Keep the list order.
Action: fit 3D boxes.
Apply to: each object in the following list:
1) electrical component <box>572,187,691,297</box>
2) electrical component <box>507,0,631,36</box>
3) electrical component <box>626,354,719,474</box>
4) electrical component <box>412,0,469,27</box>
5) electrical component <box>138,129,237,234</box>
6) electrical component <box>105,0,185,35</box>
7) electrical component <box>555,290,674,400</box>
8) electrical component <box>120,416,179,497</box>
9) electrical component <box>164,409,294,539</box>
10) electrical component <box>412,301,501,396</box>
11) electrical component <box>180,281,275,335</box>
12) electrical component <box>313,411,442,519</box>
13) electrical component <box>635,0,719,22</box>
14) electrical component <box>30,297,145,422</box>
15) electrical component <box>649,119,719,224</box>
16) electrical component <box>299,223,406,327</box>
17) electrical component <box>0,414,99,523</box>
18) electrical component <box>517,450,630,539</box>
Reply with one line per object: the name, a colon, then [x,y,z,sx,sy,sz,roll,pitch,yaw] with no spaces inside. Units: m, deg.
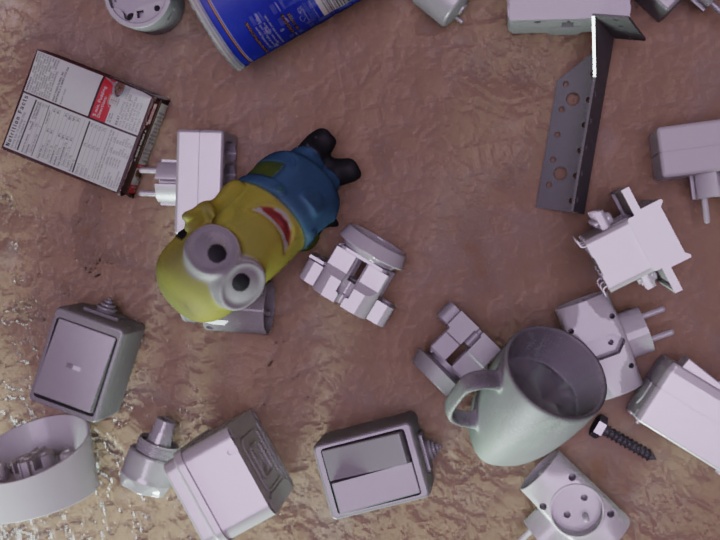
electrical component: [0.197,-0.018,0.791,0.063,0.121,0.078,-28,89,10]
electrical component: [0.157,-0.259,0.817,0.089,0.062,0.150,0,92,7]
electrical component: [0.262,0.110,0.817,0.096,0.062,0.061,32,95,5]
electrical component: [0.054,-0.226,0.843,0.078,0.040,0.040,40,96,4]
electrical component: [-0.143,-0.070,0.870,0.076,0.047,0.083,2,92,7]
electrical component: [-0.172,-0.219,0.869,0.055,0.047,0.055,0,92,7]
electrical component: [0.202,0.052,0.832,0.079,0.043,0.077,-21,89,7]
electrical component: [-0.169,0.151,0.884,0.043,0.043,0.062,21,93,6]
electrical component: [-0.101,0.161,0.840,0.057,0.113,0.078,-29,88,4]
electrical component: [0.075,0.067,0.848,0.066,0.048,0.055,45,89,4]
electrical component: [-0.113,0.028,0.872,0.081,0.043,0.043,4,93,7]
electrical component: [0.018,0.153,0.850,0.096,0.061,0.061,-16,90,8]
electrical component: [0.259,-0.221,0.813,0.076,0.047,0.083,45,97,4]
electrical component: [-0.221,0.069,0.878,0.062,0.061,0.096,19,94,6]
electrical component: [0.269,-0.074,0.816,0.083,0.047,0.075,-7,90,8]
electrical component: [0.000,0.000,0.850,0.078,0.058,0.057,31,98,5]
electrical component: [-0.262,0.162,0.871,0.099,0.099,0.064,-12,97,8]
electrical component: [0.156,0.196,0.842,0.077,0.044,0.079,44,97,4]
